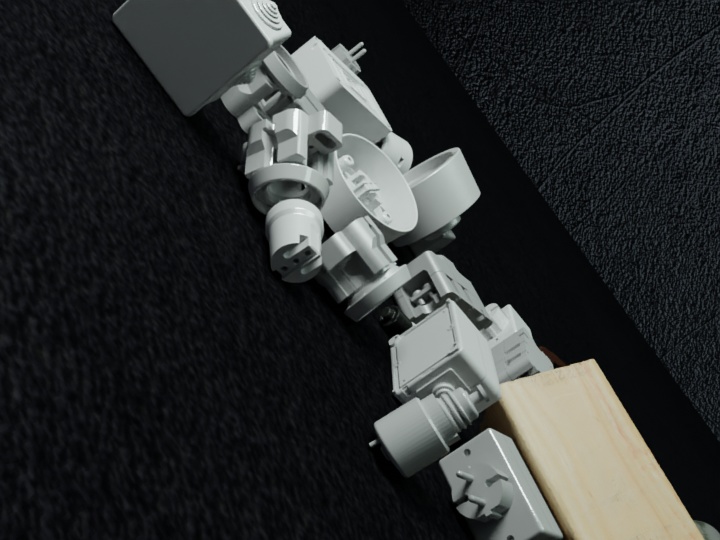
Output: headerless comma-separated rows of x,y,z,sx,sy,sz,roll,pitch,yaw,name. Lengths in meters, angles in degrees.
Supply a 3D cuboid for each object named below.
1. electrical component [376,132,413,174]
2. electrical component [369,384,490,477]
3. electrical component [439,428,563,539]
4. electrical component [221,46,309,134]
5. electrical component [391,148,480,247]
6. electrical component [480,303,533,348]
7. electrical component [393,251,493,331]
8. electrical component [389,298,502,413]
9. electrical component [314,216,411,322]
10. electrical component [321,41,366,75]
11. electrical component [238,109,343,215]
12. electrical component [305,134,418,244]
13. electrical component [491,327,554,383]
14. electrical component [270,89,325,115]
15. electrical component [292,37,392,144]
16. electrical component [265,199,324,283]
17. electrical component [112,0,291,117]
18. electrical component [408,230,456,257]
0.020,-0.122,1.127,0.047,0.055,0.055,30,28,-50,electrical component
0.045,0.097,0.674,0.040,0.078,0.040,58,1,-1,electrical component
0.087,0.153,0.730,0.076,0.047,0.083,32,26,-52,electrical component
-0.080,-0.152,0.879,0.058,0.057,0.078,33,26,-54,electrical component
0.065,-0.064,1.040,0.060,0.108,0.108,57,14,-11,electrical component
0.135,0.060,1.084,0.076,0.047,0.065,49,15,-17,electrical component
0.069,0.025,0.951,0.089,0.050,0.055,34,24,-52,electrical component
0.065,0.078,0.794,0.061,0.062,0.096,49,16,-19,electrical component
0.000,0.000,0.783,0.057,0.058,0.078,52,14,3,electrical component
-0.025,-0.217,1.159,0.047,0.076,0.083,45,17,-31,electrical component
-0.050,-0.073,0.768,0.058,0.078,0.057,39,42,-45,electrical component
-0.001,-0.063,0.907,0.099,0.064,0.099,50,15,-19,electrical component
0.147,0.100,1.011,0.050,0.056,0.089,52,15,-9,electrical component
-0.052,-0.124,0.934,0.081,0.042,0.063,50,18,-13,electrical component
-0.028,-0.167,1.073,0.113,0.057,0.078,34,24,-53,electrical component
-0.044,-0.019,0.726,0.040,0.040,0.046,44,23,-33,electrical component
-0.109,-0.171,0.753,0.099,0.100,0.048,53,28,-5,electrical component
0.077,-0.060,1.117,0.065,0.077,0.047,57,15,12,electrical component
